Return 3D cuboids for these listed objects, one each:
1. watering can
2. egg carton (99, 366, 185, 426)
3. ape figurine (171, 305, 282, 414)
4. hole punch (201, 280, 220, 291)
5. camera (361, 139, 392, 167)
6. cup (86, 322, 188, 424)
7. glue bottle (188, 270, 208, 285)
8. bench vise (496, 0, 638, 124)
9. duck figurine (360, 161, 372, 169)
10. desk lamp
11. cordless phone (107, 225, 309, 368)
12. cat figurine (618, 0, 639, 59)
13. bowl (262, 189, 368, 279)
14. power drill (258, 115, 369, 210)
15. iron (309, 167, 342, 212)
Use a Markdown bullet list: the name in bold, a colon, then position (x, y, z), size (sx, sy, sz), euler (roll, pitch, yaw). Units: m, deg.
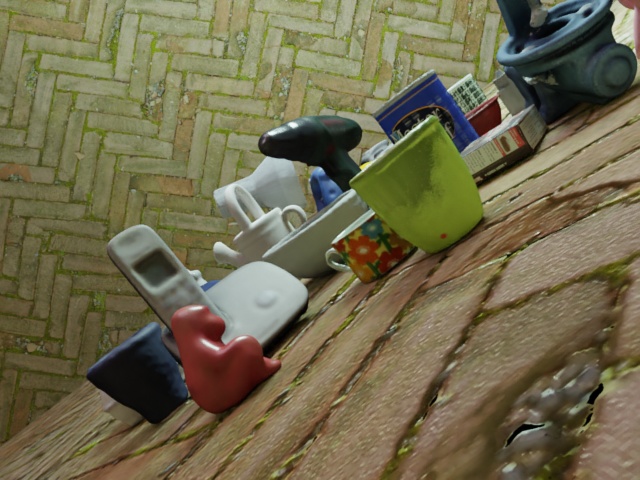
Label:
- **watering can**: position (-0.106, -0.008, 0.983), size (0.173, 0.194, 0.101), euler (-37, 5, -3)
- **egg carton**: position (-0.229, 0.183, 0.769), size (0.107, 0.069, 0.150), euler (-37, 5, -4)
- **ape figurine**: position (-0.091, 0.095, 0.492), size (0.076, 0.092, 0.077), euler (-38, 5, -18)
- **hole punch**: position (-0.146, 0.102, 0.829), size (0.101, 0.091, 0.109), euler (-31, 7, 47)
- **camera**: position (0.170, -0.184, 1.274), size (0.137, 0.101, 0.143), euler (-38, 5, -20)
- **cup**: position (-0.198, 0.157, 0.644), size (0.092, 0.095, 0.117), euler (-40, 6, -32)
- **glue bottle**: position (-0.221, 0.089, 0.995), size (0.078, 0.173, 0.037), euler (-35, 5, 11)
- **bench vise**: position (0.224, -0.232, 0.633), size (0.121, 0.220, 0.207), euler (-38, 5, -14)
- **duck figurine**: position (0.109, -0.107, 1.058), size (0.104, 0.086, 0.078), euler (-34, 5, 25)
- **desk lamp**: position (-0.092, -0.043, 1.112), size (0.203, 0.213, 0.118), euler (-37, 5, -2)
- **cordless phone**: position (-0.114, 0.044, 0.591), size (0.148, 0.185, 0.094), euler (-40, 6, -35)
- **cat figurine**: position (0.380, -0.287, 0.666), size (0.067, 0.118, 0.128), euler (-31, 7, 45)
- **bowl**: position (0.007, 0.003, 0.787), size (0.167, 0.075, 0.167), euler (-36, 5, 4)
- **power drill**: position (0.026, -0.103, 0.876), size (0.075, 0.208, 0.230), euler (-33, 6, 34)
- **iron**: position (0.022, -0.094, 1.225), size (0.119, 0.141, 0.258), euler (-38, 5, -14)
